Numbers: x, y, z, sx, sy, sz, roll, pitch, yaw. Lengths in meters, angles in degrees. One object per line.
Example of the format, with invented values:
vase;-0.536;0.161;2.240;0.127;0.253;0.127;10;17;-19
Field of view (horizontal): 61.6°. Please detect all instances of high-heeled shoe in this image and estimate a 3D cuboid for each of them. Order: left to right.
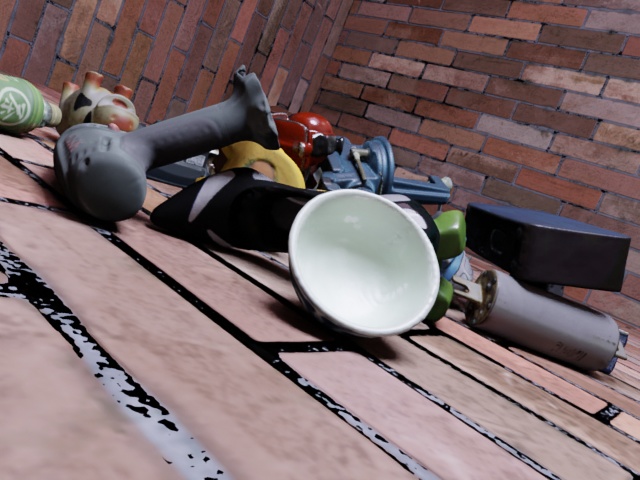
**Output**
high-heeled shoe;-0.021;-0.006;0.488;0.249;0.086;0.145;-9;31;-17

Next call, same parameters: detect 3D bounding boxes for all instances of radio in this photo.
radio;0.289;0.001;0.729;0.131;0.073;0.230;6;10;-7

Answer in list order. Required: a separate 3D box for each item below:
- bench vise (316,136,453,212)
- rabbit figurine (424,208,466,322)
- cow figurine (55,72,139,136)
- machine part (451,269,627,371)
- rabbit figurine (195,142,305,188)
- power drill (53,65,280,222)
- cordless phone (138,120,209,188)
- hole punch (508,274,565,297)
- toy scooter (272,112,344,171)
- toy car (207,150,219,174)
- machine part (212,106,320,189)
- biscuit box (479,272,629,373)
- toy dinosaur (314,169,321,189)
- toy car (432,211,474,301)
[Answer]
bench vise;0.101;-0.078;0.807;0.241;0.128;0.224;3;29;-19
rabbit figurine;0.085;0.008;0.635;0.159;0.121;0.170;2;20;9
cow figurine;-0.319;-0.165;0.760;0.085;0.127;0.195;17;-5;-43
machine part;0.272;0.100;0.663;0.243;0.079;0.079;23;7;-7
rabbit figurine;-0.066;-0.054;0.662;0.162;0.122;0.173;19;-12;-7
power drill;-0.153;-0.102;0.517;0.207;0.085;0.232;-17;27;-13
cordless phone;-0.282;-0.142;0.875;0.184;0.088;0.146;13;1;37
hole punch;0.334;0.084;0.858;0.092;0.115;0.142;17;2;39
toy scooter;-0.031;-0.130;0.716;0.184;0.075;0.135;-10;23;-43
toy car;-0.216;-0.142;1.006;0.201;0.073;0.056;20;6;-20
machine part;-0.088;-0.126;0.874;0.179;0.179;0.056;23;34;5
biscuit box;0.310;0.111;0.750;0.203;0.062;0.059;23;5;7
toy dinosaur;0.043;-0.093;0.963;0.405;0.192;0.131;24;9;23
toy car;0.166;0.034;0.753;0.103;0.109;0.162;41;15;-3
